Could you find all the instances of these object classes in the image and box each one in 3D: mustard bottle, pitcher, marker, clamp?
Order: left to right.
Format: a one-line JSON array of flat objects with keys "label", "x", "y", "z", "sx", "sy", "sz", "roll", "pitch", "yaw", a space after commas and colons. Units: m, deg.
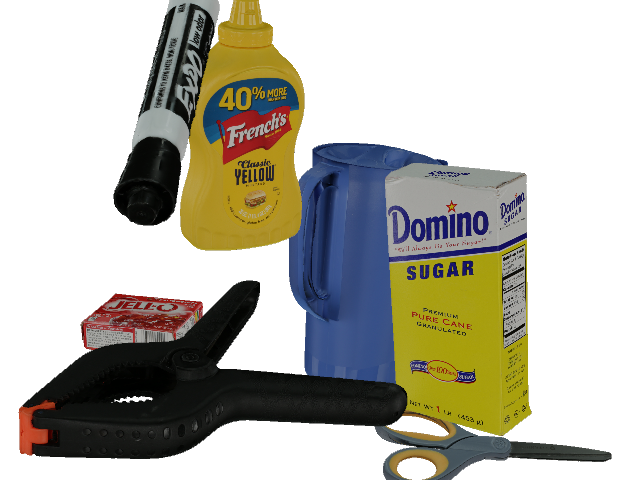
[{"label": "marker", "x": -0.050, "y": -0.048, "z": 0.359, "sx": 0.020, "sy": 0.020, "sz": 0.121, "roll": 0, "pitch": 43, "yaw": 3}, {"label": "clamp", "x": -0.077, "y": 0.078, "z": 0.623, "sx": 0.209, "sy": 0.036, "sz": 0.165, "roll": -9, "pitch": 27, "yaw": -29}, {"label": "mustard bottle", "x": -0.059, "y": -0.091, "z": 0.821, "sx": 0.096, "sy": 0.192, "sz": 0.058, "roll": -8, "pitch": 25, "yaw": -25}, {"label": "pitcher", "x": 0.039, "y": 0.028, "z": 1.063, "sx": 0.149, "sy": 0.243, "sz": 0.145, "roll": 5, "pitch": 14, "yaw": -2}]

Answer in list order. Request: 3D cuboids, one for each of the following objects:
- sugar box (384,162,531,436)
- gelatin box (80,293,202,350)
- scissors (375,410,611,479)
[{"label": "sugar box", "x": 0.095, "y": 0.039, "z": 0.737, "sx": 0.094, "sy": 0.176, "sz": 0.048, "roll": 9, "pitch": 23, "yaw": 40}, {"label": "gelatin box", "x": -0.159, "y": 0.075, "z": 0.961, "sx": 0.089, "sy": 0.030, "sz": 0.073, "roll": 5, "pitch": 18, "yaw": 13}, {"label": "scissors", "x": 0.139, "y": 0.188, "z": 0.901, "sx": 0.202, "sy": 0.016, "sz": 0.096, "roll": 14, "pitch": 40, "yaw": 13}]
